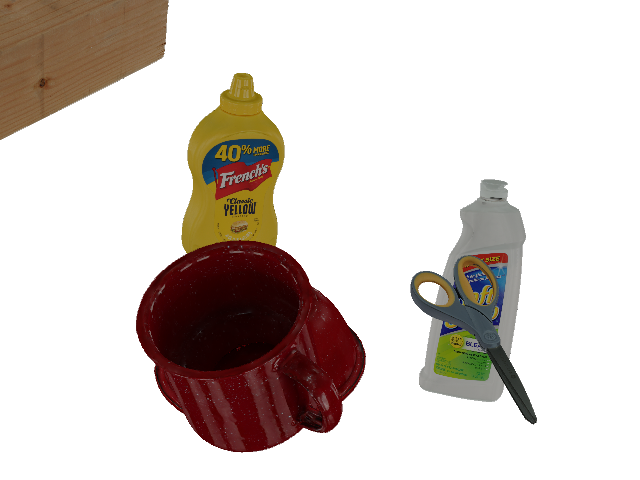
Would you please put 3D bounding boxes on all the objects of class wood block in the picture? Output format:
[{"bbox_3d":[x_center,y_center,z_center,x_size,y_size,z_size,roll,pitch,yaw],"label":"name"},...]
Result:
[{"bbox_3d":[-0.233,-0.178,0.924,0.090,0.091,0.205,30,42,21],"label":"wood block"}]

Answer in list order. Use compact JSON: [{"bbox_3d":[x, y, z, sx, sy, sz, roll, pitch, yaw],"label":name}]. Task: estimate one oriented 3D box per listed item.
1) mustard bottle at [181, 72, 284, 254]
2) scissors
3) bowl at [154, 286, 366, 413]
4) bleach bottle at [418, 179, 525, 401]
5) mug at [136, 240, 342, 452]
[{"bbox_3d":[-0.084,-0.073,1.058,0.096,0.192,0.058,-4,29,-21],"label":"mustard bottle"},{"bbox_3d":[0.138,0.089,1.000,0.096,0.016,0.201,0,44,-2],"label":"scissors"},{"bbox_3d":[-0.046,0.070,0.804,0.162,0.055,0.162,-2,30,1],"label":"bowl"},{"bbox_3d":[0.177,0.054,1.225,0.103,0.251,0.068,9,15,16],"label":"bleach bottle"},{"bbox_3d":[-0.034,0.065,0.573,0.117,0.081,0.093,25,57,32],"label":"mug"}]
